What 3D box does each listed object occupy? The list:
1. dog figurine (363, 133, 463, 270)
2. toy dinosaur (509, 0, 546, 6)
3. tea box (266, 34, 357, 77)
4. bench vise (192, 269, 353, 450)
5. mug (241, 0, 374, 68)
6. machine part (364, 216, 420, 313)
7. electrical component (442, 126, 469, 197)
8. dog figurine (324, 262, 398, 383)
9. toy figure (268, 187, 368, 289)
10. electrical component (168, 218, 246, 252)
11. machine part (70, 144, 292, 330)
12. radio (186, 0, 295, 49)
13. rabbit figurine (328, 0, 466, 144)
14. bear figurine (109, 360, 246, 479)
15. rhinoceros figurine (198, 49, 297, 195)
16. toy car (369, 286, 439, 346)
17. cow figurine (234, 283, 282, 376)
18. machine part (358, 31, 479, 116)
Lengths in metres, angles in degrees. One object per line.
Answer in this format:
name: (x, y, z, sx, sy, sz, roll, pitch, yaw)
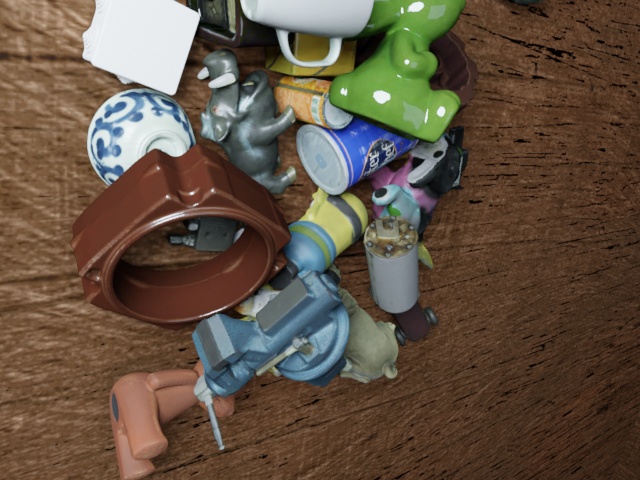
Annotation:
dog figurine: (0.154, -0.049, 0.863, 0.191, 0.109, 0.219, -32, 135, 1)
toy dinosaur: (0.312, -0.439, 0.812, 0.192, 0.131, 0.404, -49, 139, 7)
tea box: (-0.006, -0.287, 0.647, 0.098, 0.068, 0.169, -14, 120, -36)
bench vise: (-0.039, 0.147, 0.689, 0.223, 0.129, 0.240, -50, 139, 0)
mug: (-0.017, -0.215, 0.491, 0.107, 0.081, 0.109, -10, 125, -27)
machine part: (0.113, 0.042, 0.820, 0.079, 0.079, 0.243, -41, 147, -18)
electrical component: (0.212, -0.136, 0.914, 0.075, 0.048, 0.119, -22, 123, -31)
dog figurine: (0.039, 0.119, 0.816, 0.121, 0.173, 0.190, -51, 142, -23)
toy figure: (-0.002, 0.000, 0.754, 0.180, 0.089, 0.082, -51, 174, -39)
electrical component: (-0.134, -0.020, 0.683, 0.102, 0.045, 0.078, 10, 104, -35)
machine part: (-0.149, 0.008, 0.602, 0.201, 0.087, 0.200, -39, 141, 14)
radio: (-0.084, -0.313, 0.525, 0.073, 0.131, 0.229, -16, 120, -34)
rabbit figurine: (0.087, -0.211, 0.597, 0.159, 0.121, 0.170, 21, 99, -7)
bear figurine: (-0.173, 0.221, 0.720, 0.196, 0.132, 0.120, -1, 141, -35)
rhinoceros figurine: (-0.091, -0.136, 0.652, 0.112, 0.073, 0.190, -20, 128, -16)
toy car: (0.153, 0.118, 0.985, 0.089, 0.053, 0.201, -32, 129, 2)
cow figurine: (-0.072, 0.112, 0.785, 0.098, 0.068, 0.167, -40, 134, -25)
machine part: (0.133, -0.238, 0.725, 0.179, 0.179, 0.056, -10, 158, -36)
